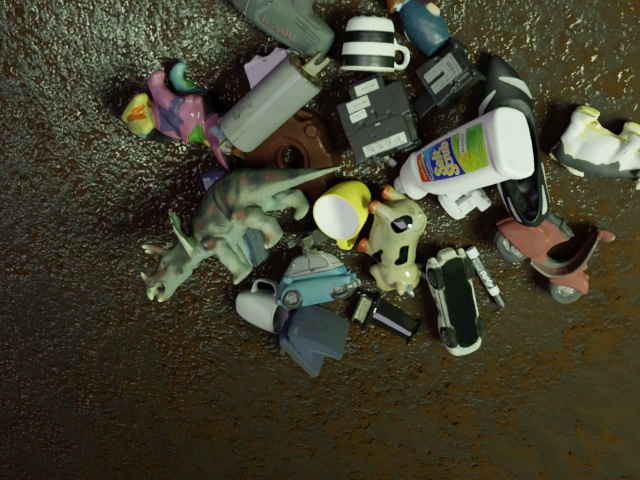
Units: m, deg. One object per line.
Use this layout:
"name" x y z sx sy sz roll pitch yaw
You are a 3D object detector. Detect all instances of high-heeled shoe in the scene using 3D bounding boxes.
"high-heeled shoe" 0.280 -0.142 0.786 0.086 0.145 0.248 -16 105 26

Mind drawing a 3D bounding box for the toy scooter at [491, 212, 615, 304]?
"toy scooter" 0.374 0.006 0.847 0.184 0.075 0.135 40 120 -1

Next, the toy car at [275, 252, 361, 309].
"toy car" -0.010 0.071 1.018 0.162 0.109 0.103 -14 87 18

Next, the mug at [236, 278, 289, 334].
"mug" -0.120 0.128 1.097 0.107 0.081 0.109 12 120 27

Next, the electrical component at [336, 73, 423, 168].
"electrical component" 0.094 -0.197 0.870 0.115 0.058 0.134 -17 87 15

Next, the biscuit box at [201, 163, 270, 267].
"biscuit box" -0.165 -0.046 1.055 0.059 0.063 0.202 -9 106 26

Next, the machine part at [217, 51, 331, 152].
"machine part" -0.083 -0.222 0.879 0.243 0.079 0.079 -35 95 25

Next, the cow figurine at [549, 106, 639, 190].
"cow figurine" 0.428 -0.120 0.778 0.167 0.068 0.098 28 124 13

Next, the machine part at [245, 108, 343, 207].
"machine part" -0.050 -0.146 0.971 0.180 0.056 0.179 9 115 20

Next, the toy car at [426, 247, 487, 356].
"toy car" 0.238 0.108 0.945 0.073 0.056 0.201 -18 105 -10

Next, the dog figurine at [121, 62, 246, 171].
"dog figurine" -0.237 -0.206 0.997 0.219 0.108 0.191 48 119 -4

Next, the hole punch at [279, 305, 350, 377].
"hole punch" -0.009 0.184 1.048 0.092 0.142 0.115 -36 108 31

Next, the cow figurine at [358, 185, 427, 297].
"cow figurine" 0.135 0.015 0.936 0.127 0.085 0.194 31 137 21

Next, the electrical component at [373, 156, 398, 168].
"electrical component" 0.102 -0.167 0.919 0.094 0.021 0.063 37 119 6

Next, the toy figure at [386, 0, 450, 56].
"toy figure" 0.135 -0.351 0.813 0.064 0.058 0.154 -36 89 24

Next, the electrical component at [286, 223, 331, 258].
"electrical component" -0.001 -0.003 0.989 0.078 0.102 0.045 -8 107 52

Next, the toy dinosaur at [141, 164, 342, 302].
"toy dinosaur" -0.155 -0.047 0.956 0.192 0.131 0.405 43 108 -3

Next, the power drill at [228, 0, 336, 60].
"power drill" -0.044 -0.418 0.846 0.232 0.086 0.207 43 116 0

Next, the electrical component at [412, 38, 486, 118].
"electrical component" 0.185 -0.241 0.829 0.119 0.047 0.075 -34 72 34

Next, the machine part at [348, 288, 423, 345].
"machine part" 0.125 0.151 1.030 0.139 0.039 0.084 23 109 15
